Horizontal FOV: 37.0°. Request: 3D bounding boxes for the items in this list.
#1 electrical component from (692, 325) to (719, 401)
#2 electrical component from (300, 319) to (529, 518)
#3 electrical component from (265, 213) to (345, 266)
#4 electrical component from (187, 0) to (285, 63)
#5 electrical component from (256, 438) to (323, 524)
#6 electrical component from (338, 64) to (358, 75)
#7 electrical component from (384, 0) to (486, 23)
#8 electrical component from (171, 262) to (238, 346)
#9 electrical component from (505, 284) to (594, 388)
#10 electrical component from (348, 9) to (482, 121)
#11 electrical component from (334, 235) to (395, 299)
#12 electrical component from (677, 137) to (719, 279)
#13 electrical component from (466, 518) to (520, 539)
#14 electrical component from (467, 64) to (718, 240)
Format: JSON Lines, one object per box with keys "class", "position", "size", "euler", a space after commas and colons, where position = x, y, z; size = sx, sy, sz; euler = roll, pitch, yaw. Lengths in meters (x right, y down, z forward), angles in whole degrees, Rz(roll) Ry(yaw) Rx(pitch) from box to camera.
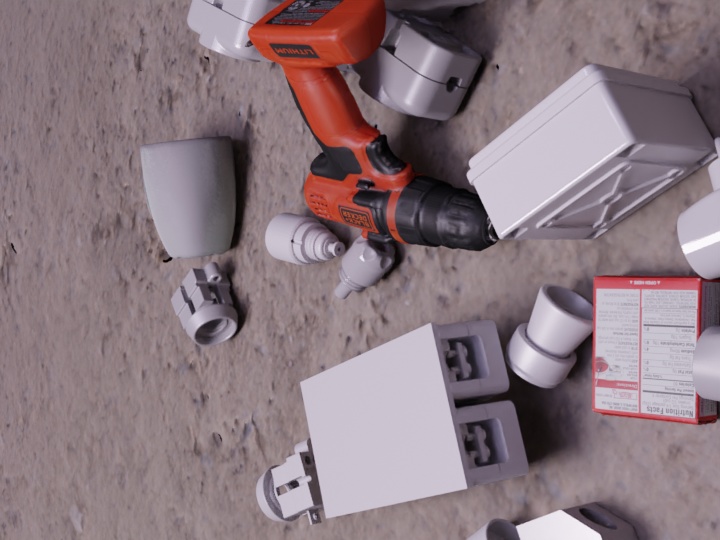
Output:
{"class": "electrical component", "position": [0.233, 0.039, 0.600], "size": [0.077, 0.044, 0.079], "euler": [7, 94, 45]}
{"class": "electrical component", "position": [0.035, 0.109, 0.763], "size": [0.186, 0.060, 0.105], "euler": [-30, 68, 55]}
{"class": "electrical component", "position": [-0.043, -0.023, 0.884], "size": [0.078, 0.040, 0.040], "euler": [14, 99, 45]}
{"class": "electrical component", "position": [-0.106, -0.220, 0.942], "size": [0.095, 0.054, 0.059], "euler": [35, 113, 40]}
{"class": "electrical component", "position": [-0.052, 0.179, 0.884], "size": [0.055, 0.048, 0.066], "euler": [-29, 69, 33]}
{"class": "electrical component", "position": [-0.013, -0.180, 0.841], "size": [0.042, 0.064, 0.081], "euler": [45, 119, 37]}
{"class": "electrical component", "position": [0.042, -0.219, 0.768], "size": [0.050, 0.089, 0.055], "euler": [-17, 77, 44]}
{"class": "electrical component", "position": [-0.139, 0.035, 0.976], "size": [0.066, 0.048, 0.055], "euler": [-52, 48, 31]}
{"class": "electrical component", "position": [0.126, 0.044, 0.708], "size": [0.045, 0.045, 0.055], "euler": [46, 120, 36]}
{"class": "electrical component", "position": [0.036, -0.153, 0.797], "size": [0.095, 0.054, 0.059], "euler": [44, 119, 37]}
{"class": "electrical component", "position": [0.000, 0.000, 0.844], "size": [0.061, 0.035, 0.035], "euler": [-50, 56, 35]}
{"class": "electrical component", "position": [0.222, -0.044, 0.614], "size": [0.077, 0.043, 0.079], "euler": [-26, 65, 42]}
{"class": "electrical component", "position": [0.088, 0.225, 0.742], "size": [0.077, 0.043, 0.079], "euler": [-48, 58, 33]}
{"class": "electrical component", "position": [0.141, -0.067, 0.651], "size": [0.109, 0.109, 0.056], "euler": [-38, 65, 38]}
